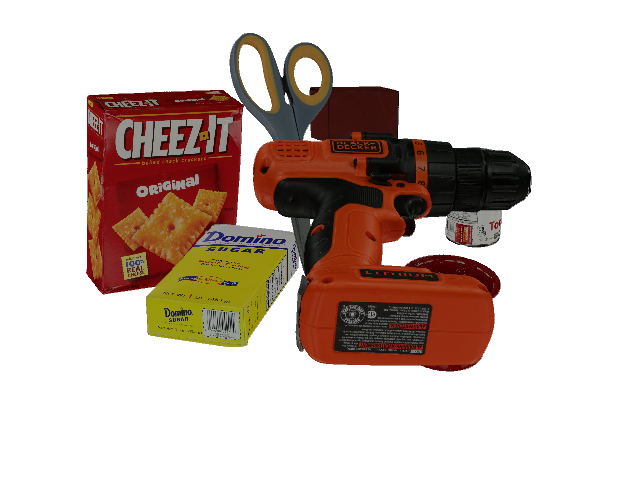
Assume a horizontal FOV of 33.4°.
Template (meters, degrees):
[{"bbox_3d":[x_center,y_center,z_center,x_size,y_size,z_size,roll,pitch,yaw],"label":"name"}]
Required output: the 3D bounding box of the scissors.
[{"bbox_3d":[-0.010,-0.075,0.854,0.096,0.202,0.016,-23,-1,-29],"label":"scissors"}]

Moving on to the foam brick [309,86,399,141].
[{"bbox_3d":[0.033,-0.126,1.064,0.078,0.051,0.053,-3,14,-20],"label":"foam brick"}]

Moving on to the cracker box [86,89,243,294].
[{"bbox_3d":[-0.176,-0.056,1.202,0.163,0.214,0.072,-7,25,-28],"label":"cracker box"}]

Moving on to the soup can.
[{"bbox_3d":[0.182,-0.051,1.265,0.068,0.102,0.068,0,25,0],"label":"soup can"}]

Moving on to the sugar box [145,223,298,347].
[{"bbox_3d":[-0.087,0.037,0.999,0.093,0.048,0.176,7,26,12],"label":"sugar box"}]

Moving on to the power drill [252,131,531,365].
[{"bbox_3d":[0.051,-0.003,0.646,0.184,0.057,0.187,0,32,-3],"label":"power drill"}]

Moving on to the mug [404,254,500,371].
[{"bbox_3d":[0.118,0.065,1.028,0.093,0.081,0.117,-2,29,-11],"label":"mug"}]
